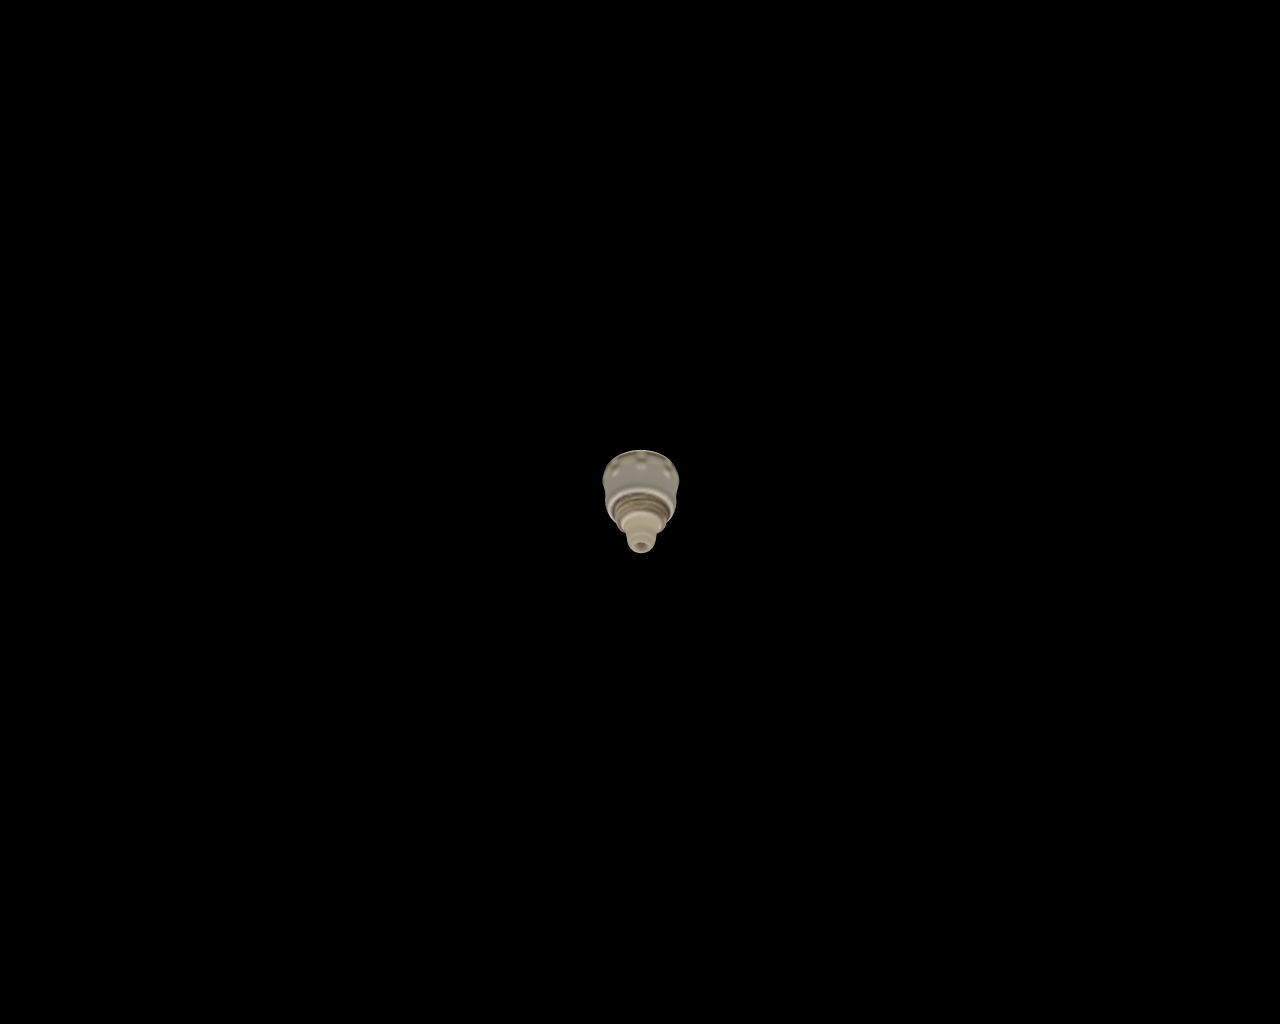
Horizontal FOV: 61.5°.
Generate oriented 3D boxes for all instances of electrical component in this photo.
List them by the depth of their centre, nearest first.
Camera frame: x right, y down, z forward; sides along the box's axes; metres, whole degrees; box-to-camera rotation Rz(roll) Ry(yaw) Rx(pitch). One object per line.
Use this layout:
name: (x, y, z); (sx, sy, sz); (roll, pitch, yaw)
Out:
electrical component: (0.001, -0.003, 0.650); (0.048, 0.062, 0.048); (0, -39, 0)
